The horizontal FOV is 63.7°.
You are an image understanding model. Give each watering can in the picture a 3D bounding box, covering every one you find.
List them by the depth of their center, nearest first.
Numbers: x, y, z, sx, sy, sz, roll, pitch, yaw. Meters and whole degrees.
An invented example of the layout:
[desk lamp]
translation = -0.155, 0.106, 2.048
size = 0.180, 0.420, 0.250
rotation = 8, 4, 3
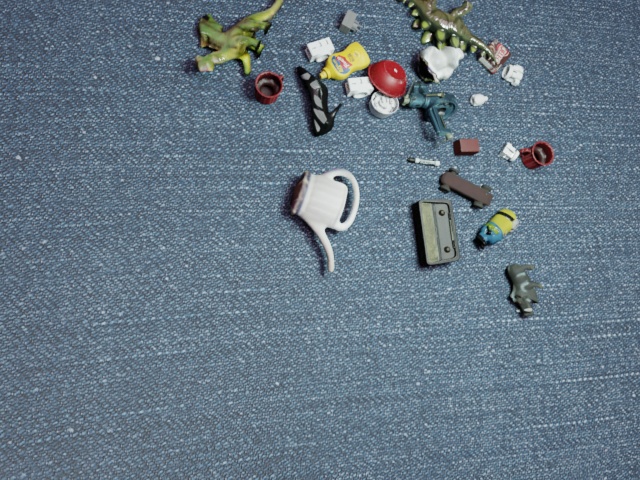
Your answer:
[watering can]
translation = 0.005, -0.085, 1.697
size = 0.224, 0.103, 0.352
rotation = 19, 76, -8

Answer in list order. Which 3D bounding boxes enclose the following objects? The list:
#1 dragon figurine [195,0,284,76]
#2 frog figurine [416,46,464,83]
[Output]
[dragon figurine]
translation = -0.298, -0.711, 1.751
size = 0.243, 0.120, 0.417
rotation = 21, 67, -1
[frog figurine]
translation = 0.439, -0.658, 1.893
size = 0.161, 0.121, 0.138
rotation = -40, 85, -14
